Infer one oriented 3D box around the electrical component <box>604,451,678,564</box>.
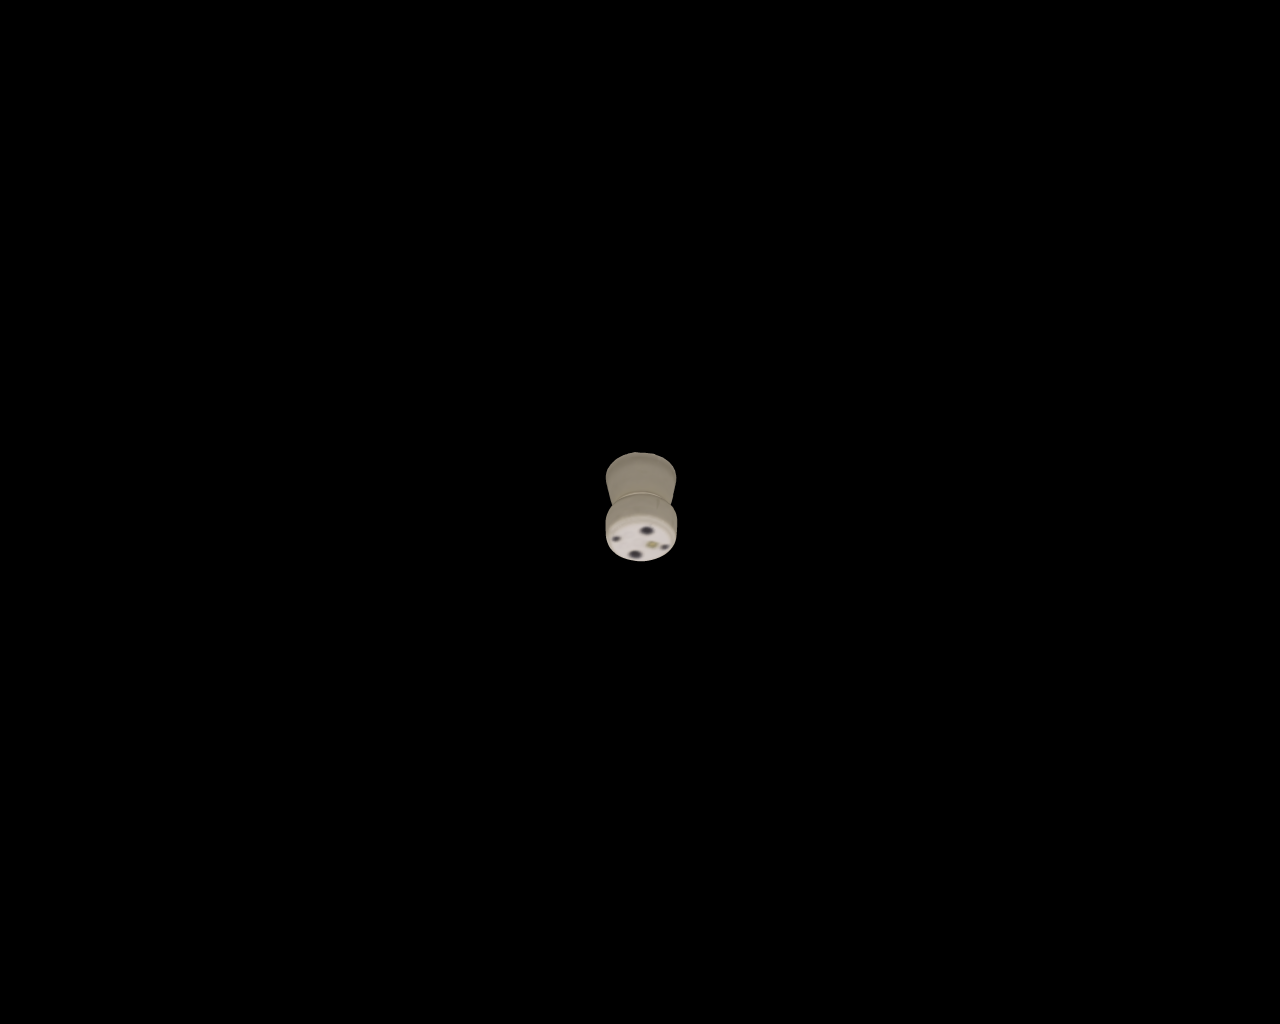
[{"bbox_3d":[0.001,-0.003,0.650,0.045,0.055,0.044,0,-42,0],"label":"electrical component"}]
